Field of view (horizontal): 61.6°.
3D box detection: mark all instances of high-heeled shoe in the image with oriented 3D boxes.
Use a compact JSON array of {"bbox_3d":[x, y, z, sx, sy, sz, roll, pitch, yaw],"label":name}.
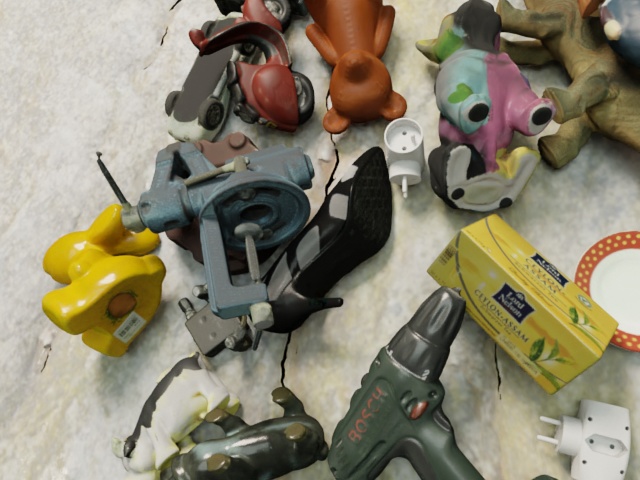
[{"bbox_3d":[-0.001,-0.002,0.650,0.145,0.086,0.249,-8,51,42],"label":"high-heeled shoe"}]

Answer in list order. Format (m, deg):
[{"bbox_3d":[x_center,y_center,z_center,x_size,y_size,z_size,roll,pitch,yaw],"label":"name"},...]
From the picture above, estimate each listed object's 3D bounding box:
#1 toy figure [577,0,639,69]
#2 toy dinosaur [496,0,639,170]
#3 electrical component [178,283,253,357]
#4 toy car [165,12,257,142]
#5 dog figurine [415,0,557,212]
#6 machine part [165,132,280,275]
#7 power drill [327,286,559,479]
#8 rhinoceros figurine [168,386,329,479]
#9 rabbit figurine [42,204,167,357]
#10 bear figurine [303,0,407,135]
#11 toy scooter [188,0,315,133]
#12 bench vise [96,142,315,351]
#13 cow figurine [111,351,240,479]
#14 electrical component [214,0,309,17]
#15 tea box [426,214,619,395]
[{"bbox_3d":[0.300,-0.232,0.539,0.057,0.064,0.154,-53,45,41],"label":"toy figure"},{"bbox_3d":[0.334,-0.166,0.588,0.199,0.105,0.471,-22,71,5],"label":"toy dinosaur"},{"bbox_3d":[-0.124,0.094,0.645,0.078,0.045,0.102,-32,66,1],"label":"electrical component"},{"bbox_3d":[-0.146,-0.223,0.736,0.074,0.056,0.201,17,77,22],"label":"toy car"},{"bbox_3d":[0.172,-0.163,0.626,0.108,0.191,0.219,-1,44,-7],"label":"dog figurine"},{"bbox_3d":[-0.116,-0.047,0.679,0.179,0.056,0.179,-3,76,12],"label":"machine part"},{"bbox_3d":[0.128,0.189,0.524,0.207,0.086,0.232,41,104,10],"label":"power drill"},{"bbox_3d":[-0.086,0.235,0.571,0.190,0.111,0.073,-23,39,-9],"label":"rhinoceros figurine"},{"bbox_3d":[-0.280,0.034,0.666,0.173,0.121,0.162,25,78,36],"label":"rabbit figurine"},{"bbox_3d":[0.038,-0.241,0.664,0.120,0.131,0.196,-8,67,12],"label":"bear figurine"},{"bbox_3d":[-0.088,-0.219,0.674,0.135,0.075,0.183,-15,91,-25],"label":"toy scooter"},{"bbox_3d":[-0.103,-0.011,0.567,0.224,0.128,0.241,-10,56,-10],"label":"bench vise"},{"bbox_3d":[-0.179,0.211,0.613,0.167,0.068,0.098,-46,65,-6],"label":"cow figurine"},{"bbox_3d":[-0.070,-0.361,0.756,0.134,0.058,0.115,23,82,17],"label":"electrical component"},{"bbox_3d":[0.205,0.058,0.548,0.170,0.098,0.068,45,126,19],"label":"tea box"}]
